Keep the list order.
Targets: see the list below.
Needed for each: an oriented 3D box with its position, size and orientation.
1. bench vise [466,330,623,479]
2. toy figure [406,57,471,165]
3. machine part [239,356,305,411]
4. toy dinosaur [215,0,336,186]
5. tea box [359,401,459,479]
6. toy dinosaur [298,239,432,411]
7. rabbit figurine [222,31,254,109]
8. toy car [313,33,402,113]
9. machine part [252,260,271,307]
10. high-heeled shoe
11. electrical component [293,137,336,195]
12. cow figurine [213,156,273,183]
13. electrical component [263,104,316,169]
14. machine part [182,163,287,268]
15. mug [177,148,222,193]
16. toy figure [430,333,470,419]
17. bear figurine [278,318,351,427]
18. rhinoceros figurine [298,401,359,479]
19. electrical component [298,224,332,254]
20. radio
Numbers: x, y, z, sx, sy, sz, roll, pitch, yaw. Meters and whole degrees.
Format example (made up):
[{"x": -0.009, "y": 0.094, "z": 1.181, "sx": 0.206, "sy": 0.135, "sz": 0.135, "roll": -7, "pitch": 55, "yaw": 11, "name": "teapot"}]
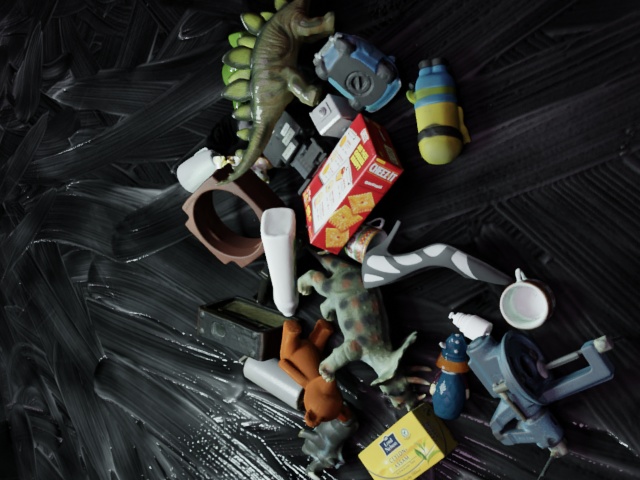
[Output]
[{"x": 0.348, "y": 0.222, "z": 0.821, "sx": 0.240, "sy": 0.129, "sz": 0.224, "roll": -42, "pitch": 71, "yaw": 38, "name": "bench vise"}, {"x": 0.197, "y": -0.219, "z": 0.920, "sx": 0.082, "sy": 0.089, "sz": 0.180, "roll": -3, "pitch": 95, "yaw": 45, "name": "toy figure"}, {"x": -0.087, "y": 0.310, "z": 1.202, "sx": 0.244, "sy": 0.079, "sz": 0.079, "roll": 20, "pitch": 106, "yaw": 37, "name": "machine part"}, {"x": -0.089, "y": -0.322, "z": 1.061, "sx": 0.199, "sy": 0.105, "sz": 0.471, "roll": 14, "pitch": 89, "yaw": 3, "name": "toy dinosaur"}, {"x": 0.164, "y": 0.395, "z": 1.013, "sx": 0.098, "sy": 0.068, "sz": 0.169, "roll": 51, "pitch": 123, "yaw": 23, "name": "tea box"}, {"x": 0.075, "y": 0.135, "z": 1.038, "sx": 0.192, "sy": 0.131, "sz": 0.405, "roll": -27, "pitch": 67, "yaw": 20, "name": "toy dinosaur"}, {"x": -0.155, "y": -0.366, "z": 1.196, "sx": 0.170, "sy": 0.121, "sz": 0.159, "roll": 3, "pitch": 103, "yaw": 57, "name": "rabbit figurine"}, {"x": 0.071, "y": -0.322, "z": 0.999, "sx": 0.109, "sy": 0.161, "sz": 0.103, "roll": -42, "pitch": 24, "yaw": 41, "name": "toy car"}, {"x": -0.120, "y": 0.088, "z": 1.217, "sx": 0.039, "sy": 0.084, "sz": 0.138, "roll": 22, "pitch": 123, "yaw": 4, "name": "machine part"}, {"x": 0.190, "y": 0.065, "z": 0.935, "sx": 0.249, "sy": 0.086, "sz": 0.145, "roll": 28, "pitch": 104, "yaw": 25, "name": "high-heeled shoe"}, {"x": -0.013, "y": -0.150, "z": 1.106, "sx": 0.048, "sy": 0.075, "sz": 0.119, "roll": 53, "pitch": 126, "yaw": 23, "name": "electrical component"}, {"x": -0.171, "y": -0.149, "z": 1.234, "sx": 0.168, "sy": 0.068, "sz": 0.098, "roll": 7, "pitch": 104, "yaw": 41, "name": "cow figurine"}, {"x": -0.074, "y": -0.220, "z": 1.158, "sx": 0.134, "sy": 0.058, "sz": 0.115, "roll": 53, "pitch": 124, "yaw": 22, "name": "electrical component"}, {"x": -0.186, "y": -0.054, "z": 1.193, "sx": 0.201, "sy": 0.087, "sz": 0.201, "roll": 46, "pitch": 130, "yaw": -9, "name": "machine part"}, {"x": -0.284, "y": -0.182, "z": 1.324, "sx": 0.107, "sy": 0.080, "sz": 0.109, "roll": -25, "pitch": 46, "yaw": 30, "name": "mug"}, {"x": 0.232, "y": 0.237, "z": 0.950, "sx": 0.058, "sy": 0.064, "sz": 0.154, "roll": -161, "pitch": 75, "yaw": -68, "name": "toy figure"}, {"x": -0.007, "y": 0.266, "z": 1.079, "sx": 0.196, "sy": 0.120, "sz": 0.131, "roll": 51, "pitch": 129, "yaw": 50, "name": "bear figurine"}, {"x": 0.019, "y": 0.422, "z": 1.134, "sx": 0.112, "sy": 0.073, "sz": 0.190, "roll": 37, "pitch": 114, "yaw": 18, "name": "rhinoceros figurine"}, {"x": -0.001, "y": -0.003, "z": 1.106, "sx": 0.102, "sy": 0.078, "sz": 0.045, "roll": 8, "pitch": 114, "yaw": 31, "name": "electrical component"}, {"x": -0.165, "y": 0.196, "z": 1.218, "sx": 0.230, "sy": 0.131, "sz": 0.073, "roll": 11, "pitch": 104, "yaw": 38, "name": "radio"}]
